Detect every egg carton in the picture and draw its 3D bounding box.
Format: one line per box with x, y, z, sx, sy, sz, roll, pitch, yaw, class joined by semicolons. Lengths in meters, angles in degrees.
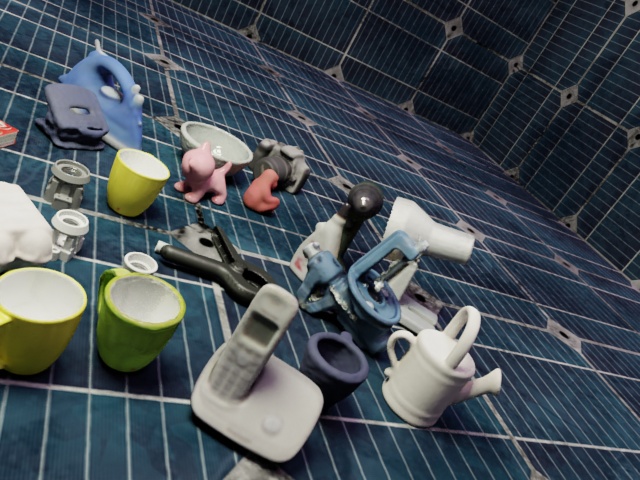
-0.409;-0.016;0.723;0.150;0.069;0.107;42;26;25;egg carton

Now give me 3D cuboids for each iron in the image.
-0.418;-0.292;1.167;0.257;0.141;0.119;42;26;24;iron

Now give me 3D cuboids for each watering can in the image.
0.191;0.185;0.869;0.173;0.194;0.100;21;25;-20;watering can

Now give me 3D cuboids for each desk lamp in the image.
0.187;0.047;1.110;0.203;0.213;0.118;32;24;4;desk lamp

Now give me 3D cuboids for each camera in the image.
-0.107;-0.183;1.363;0.143;0.100;0.137;38;25;16;camera

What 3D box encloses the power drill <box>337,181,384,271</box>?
0.058;-0.025;1.109;0.075;0.208;0.230;30;24;0;power drill

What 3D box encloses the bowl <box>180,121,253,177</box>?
-0.236;-0.187;1.253;0.168;0.074;0.167;25;24;-12;bowl

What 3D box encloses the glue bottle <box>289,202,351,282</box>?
0.010;0.004;1.041;0.078;0.173;0.037;42;26;25;glue bottle

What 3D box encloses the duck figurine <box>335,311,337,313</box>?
0.070;0.093;1.043;0.077;0.086;0.105;33;24;6;duck figurine

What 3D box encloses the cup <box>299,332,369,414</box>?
0.009;0.182;0.786;0.091;0.095;0.118;31;24;1;cup

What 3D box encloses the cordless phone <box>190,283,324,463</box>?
-0.052;0.152;0.663;0.147;0.185;0.094;30;24;-1;cordless phone

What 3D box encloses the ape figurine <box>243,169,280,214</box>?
-0.117;-0.107;1.213;0.076;0.092;0.077;9;31;-40;ape figurine

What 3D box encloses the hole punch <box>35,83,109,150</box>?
-0.452;-0.228;1.065;0.101;0.091;0.109;41;26;24;hole punch

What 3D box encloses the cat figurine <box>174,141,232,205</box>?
-0.223;-0.133;1.110;0.067;0.117;0.128;44;27;28;cat figurine

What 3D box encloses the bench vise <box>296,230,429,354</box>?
0.067;0.058;0.942;0.207;0.219;0.121;29;24;-3;bench vise
